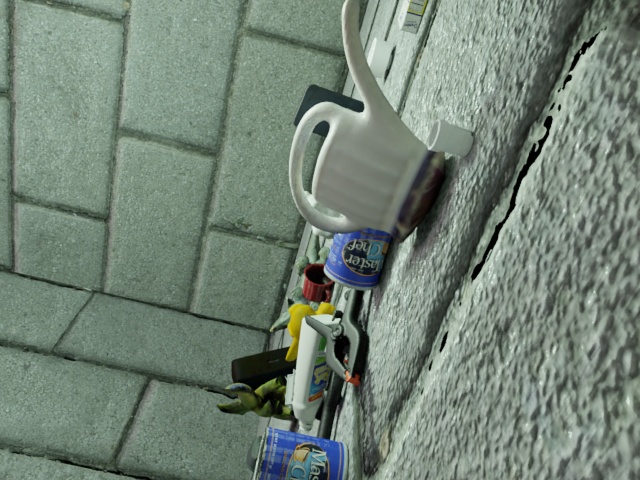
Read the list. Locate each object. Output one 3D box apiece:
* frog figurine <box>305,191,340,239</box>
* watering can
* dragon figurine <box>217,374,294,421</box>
[{"bbox_3d":[0.005,-0.078,1.542,0.122,0.159,0.138,134,150,-83],"label":"frog figurine"},{"bbox_3d":[0.071,-0.131,0.718,0.106,0.225,0.339,-54,-14,-50],"label":"watering can"},{"bbox_3d":[-0.196,0.480,1.503,0.240,0.405,0.125,-28,52,28],"label":"dragon figurine"}]
